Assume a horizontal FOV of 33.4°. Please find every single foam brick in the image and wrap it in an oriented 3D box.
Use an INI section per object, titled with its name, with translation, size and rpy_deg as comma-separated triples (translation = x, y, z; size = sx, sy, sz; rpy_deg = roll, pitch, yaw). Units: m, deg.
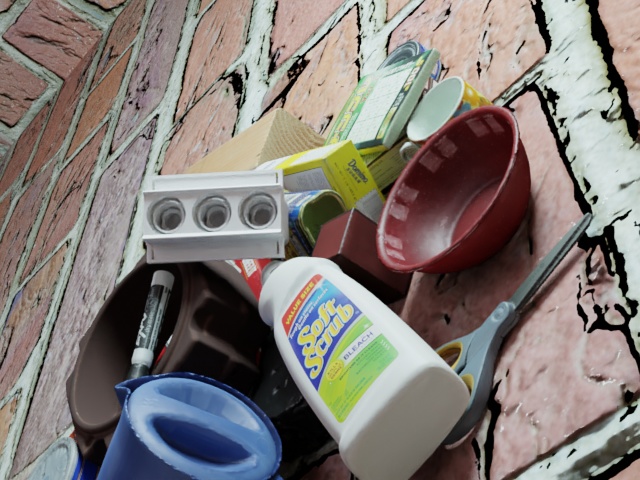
[foam brick]
translation = 0.037, 0.018, 0.944
size = 0.053, 0.078, 0.051
rpy_deg = -29, 36, 50

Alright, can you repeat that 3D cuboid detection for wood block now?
[wood block]
translation = -0.085, -0.064, 1.266
size = 0.207, 0.090, 0.090
rpy_deg = -25, 39, 49

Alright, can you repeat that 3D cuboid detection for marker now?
[marker]
translation = -0.148, 0.082, 0.924
size = 0.020, 0.020, 0.121
rpy_deg = -30, 40, 45

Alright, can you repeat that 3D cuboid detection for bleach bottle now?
[bleach bottle]
translation = 0.009, 0.083, 0.831
size = 0.102, 0.068, 0.251
rpy_deg = -49, 35, -1

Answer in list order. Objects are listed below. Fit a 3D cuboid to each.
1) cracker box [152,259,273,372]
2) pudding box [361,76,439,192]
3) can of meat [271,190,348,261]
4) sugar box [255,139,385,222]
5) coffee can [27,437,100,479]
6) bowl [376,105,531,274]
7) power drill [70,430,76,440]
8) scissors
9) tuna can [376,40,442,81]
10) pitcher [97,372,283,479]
[cracker box]
translation = -0.107, 0.115, 1.102
size = 0.214, 0.072, 0.164
rpy_deg = -50, 27, 11
[pudding box]
translation = 0.076, -0.103, 1.072
size = 0.114, 0.039, 0.090
rpy_deg = -39, 28, 38
[can of meat]
translation = -0.007, 0.001, 1.015
size = 0.057, 0.102, 0.084
rpy_deg = -38, 20, -28
[sugar box]
translation = -0.006, -0.042, 1.079
size = 0.048, 0.093, 0.176
rpy_deg = -36, 15, -25
[coffee can]
translation = -0.204, 0.263, 1.010
size = 0.103, 0.140, 0.103
rpy_deg = -43, 27, 28
[bowl]
translation = 0.119, -0.030, 0.875
size = 0.162, 0.055, 0.162
rpy_deg = -43, 27, 28
[power drill]
translation = -0.233, 0.251, 1.183
size = 0.184, 0.057, 0.188
rpy_deg = -50, 24, 15
[scissors]
translation = 0.133, 0.072, 0.770
size = 0.202, 0.016, 0.096
rpy_deg = -45, 28, 24
[tuna can]
translation = 0.088, -0.170, 1.139
size = 0.086, 0.033, 0.086
rpy_deg = -43, 27, 28
[pitcher]
translation = -0.128, 0.245, 0.879
size = 0.243, 0.144, 0.149
rpy_deg = -64, 28, 23
